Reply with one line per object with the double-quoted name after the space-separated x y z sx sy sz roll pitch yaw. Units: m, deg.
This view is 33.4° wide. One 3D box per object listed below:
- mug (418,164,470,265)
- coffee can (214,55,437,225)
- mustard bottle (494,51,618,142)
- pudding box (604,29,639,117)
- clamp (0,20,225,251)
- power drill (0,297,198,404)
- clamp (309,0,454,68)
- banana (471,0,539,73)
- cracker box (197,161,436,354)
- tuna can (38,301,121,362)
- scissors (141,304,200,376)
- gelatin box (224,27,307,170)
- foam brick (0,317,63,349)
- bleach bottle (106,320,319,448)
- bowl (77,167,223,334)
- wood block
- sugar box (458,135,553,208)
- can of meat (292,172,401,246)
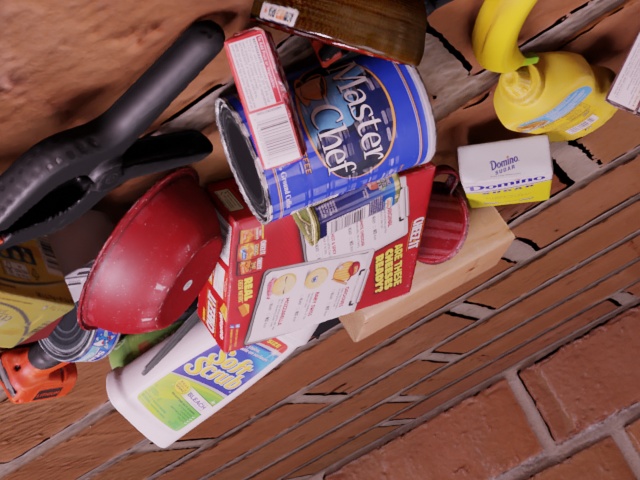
0.106 -0.030 1.140 0.081 0.093 0.117 5 126 -50 "mug"
0.004 -0.084 0.814 0.140 0.103 0.103 -22 162 -13 "coffee can"
0.220 -0.140 1.026 0.096 0.058 0.191 -30 163 29 "mustard bottle"
0.330 -0.174 1.040 0.089 0.039 0.113 4 112 -55 "pudding box"
-0.148 -0.062 0.724 0.209 0.036 0.165 -33 164 -27 "clamp"
-0.221 0.094 1.079 0.188 0.057 0.184 -34 163 18 "power drill"
0.065 -0.178 0.740 0.171 0.039 0.120 -29 160 10 "clamp"
0.157 -0.184 0.860 0.069 0.037 0.198 -37 165 -10 "banana"
-0.007 0.001 1.011 0.213 0.072 0.164 -17 136 -26 "cracker box"
-0.217 0.067 0.957 0.086 0.086 0.033 -36 158 28 "tuna can"
-0.107 0.049 1.068 0.201 0.016 0.096 -42 158 -25 "scissors"
-0.034 -0.095 0.709 0.030 0.089 0.073 -17 -172 4 "gelatin box"
-0.269 0.059 0.917 0.078 0.053 0.051 -12 157 -39 "foam brick"
-0.097 0.110 1.121 0.251 0.068 0.102 -37 117 7 "bleach bottle"
-0.129 0.021 0.883 0.162 0.055 0.162 -54 169 -15 "bowl"
0.110 0.024 1.245 0.205 0.090 0.091 -27 162 -17 "wood block"
0.199 -0.069 1.138 0.093 0.048 0.176 -7 175 11 "sugar box"
0.008 -0.057 0.895 0.084 0.102 0.057 -24 153 -13 "can of meat"
